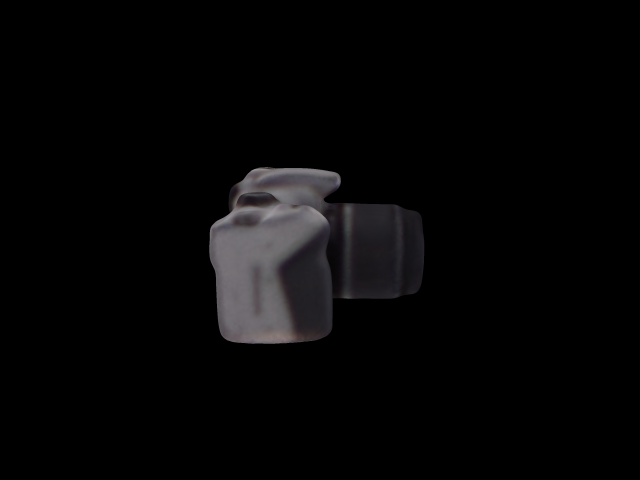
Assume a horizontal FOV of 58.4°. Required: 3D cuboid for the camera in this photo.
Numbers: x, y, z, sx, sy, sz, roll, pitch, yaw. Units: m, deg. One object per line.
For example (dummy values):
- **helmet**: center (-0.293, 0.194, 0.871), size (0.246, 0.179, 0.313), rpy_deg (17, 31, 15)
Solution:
- **camera**: center (0.004, 0.001, 0.400), size (0.136, 0.101, 0.143), rpy_deg (0, 11, 3)
